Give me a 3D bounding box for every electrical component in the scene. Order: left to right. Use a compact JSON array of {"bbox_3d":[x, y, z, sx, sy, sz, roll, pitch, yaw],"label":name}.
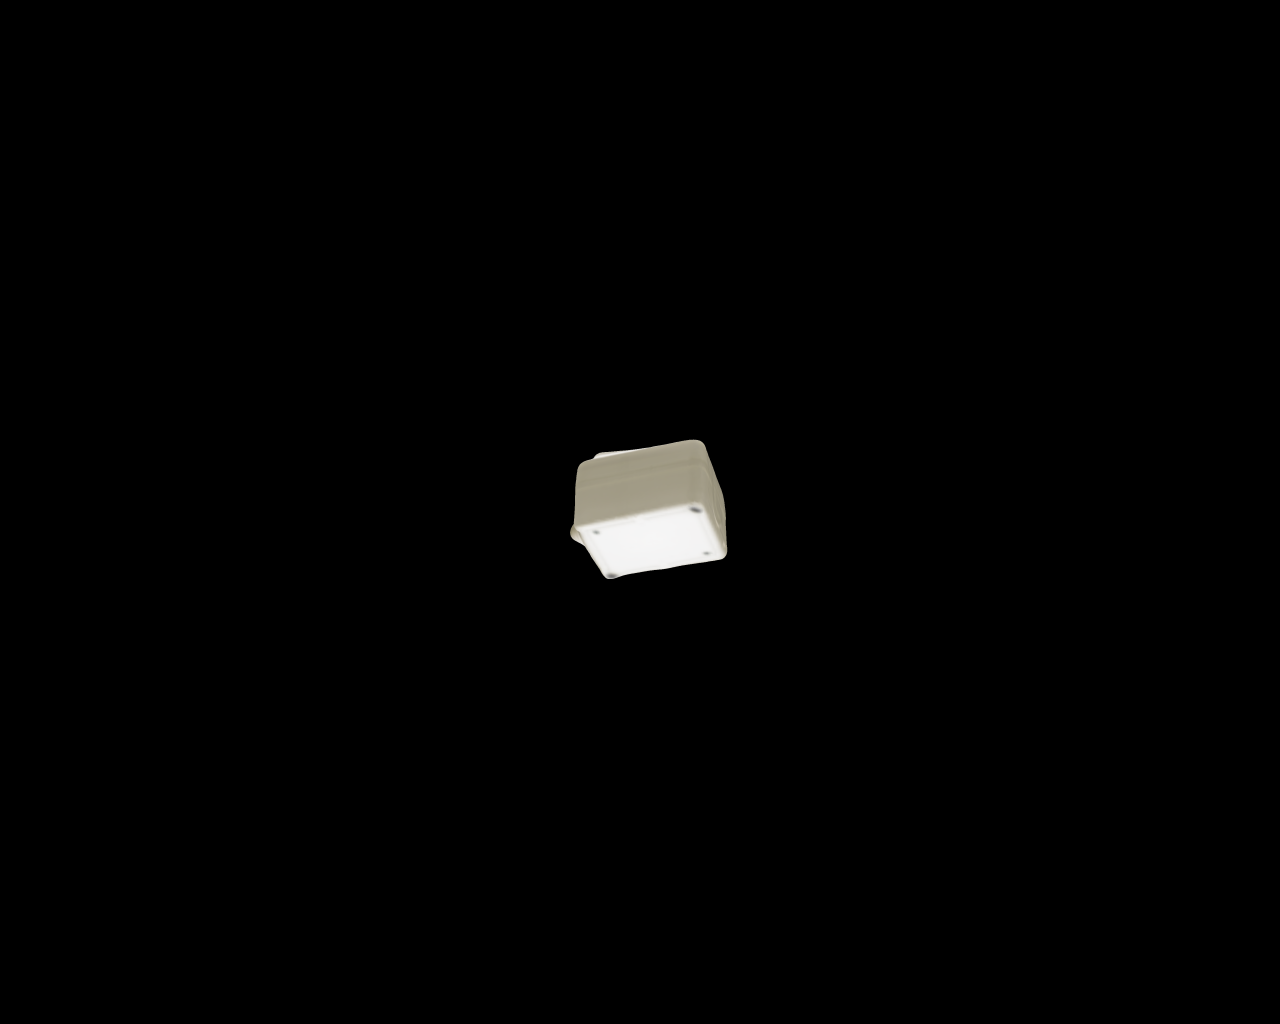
[{"bbox_3d":[0.001,-0.003,0.650,0.096,0.061,0.061,-11,-39,13],"label":"electrical component"}]
